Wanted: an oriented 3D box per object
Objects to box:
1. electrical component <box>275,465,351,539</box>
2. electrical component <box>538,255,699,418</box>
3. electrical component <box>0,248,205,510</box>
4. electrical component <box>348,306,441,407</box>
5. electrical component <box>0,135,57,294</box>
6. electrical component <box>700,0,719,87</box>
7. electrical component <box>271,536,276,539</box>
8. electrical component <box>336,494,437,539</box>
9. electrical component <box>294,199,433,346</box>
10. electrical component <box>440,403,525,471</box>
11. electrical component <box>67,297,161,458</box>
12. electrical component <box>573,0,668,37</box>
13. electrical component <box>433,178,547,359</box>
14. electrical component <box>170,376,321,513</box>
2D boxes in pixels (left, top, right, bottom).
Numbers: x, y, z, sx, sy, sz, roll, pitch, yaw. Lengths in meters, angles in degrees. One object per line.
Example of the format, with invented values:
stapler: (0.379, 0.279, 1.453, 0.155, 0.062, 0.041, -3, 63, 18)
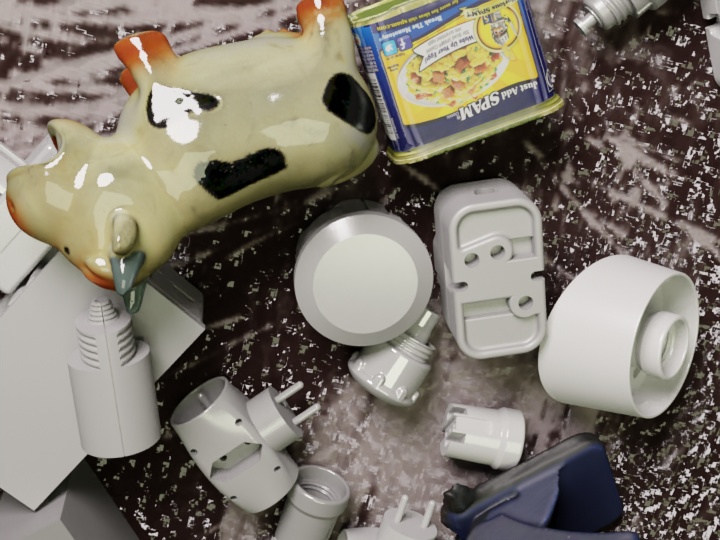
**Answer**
electrical component: (-0.032, 0.155, 0.692, 0.040, 0.040, 0.046, 15, 112, -12)
electrical component: (0.162, 0.041, 0.657, 0.099, 0.064, 0.099, -18, 114, -46)
electrical component: (-0.172, 0.049, 0.623, 0.089, 0.061, 0.150, 41, 99, -18)
electrical component: (0.026, 0.049, 0.660, 0.048, 0.048, 0.062, 31, 96, -16)
electrical component: (-0.196, -0.046, 0.594, 0.076, 0.047, 0.083, 41, 99, -21)
electrical component: (0.233, -0.145, 0.610, 0.054, 0.059, 0.095, -18, 111, -1)
electrical component: (-0.045, 0.212, 0.710, 0.044, 0.044, 0.065, 8, 113, -10)
electrical component: (0.027, 0.184, 0.707, 0.077, 0.044, 0.079, 14, 106, -12)
electrical component: (0.000, 0.000, 0.635, 0.080, 0.051, 0.080, -2, 110, -7)
electrical component: (0.078, 0.106, 0.689, 0.046, 0.040, 0.040, 11, 108, -6)
electrical component: (-0.132, 0.054, 0.572, 0.043, 0.043, 0.081, -6, 110, -6)
electrical component: (0.154, -0.161, 0.604, 0.078, 0.040, 0.040, -41, 109, 7)
electrical component: (0.076, -0.003, 0.639, 0.054, 0.059, 0.095, -8, 110, -5)
electrical component: (-0.062, 0.098, 0.665, 0.079, 0.043, 0.077, -34, 110, 5)
